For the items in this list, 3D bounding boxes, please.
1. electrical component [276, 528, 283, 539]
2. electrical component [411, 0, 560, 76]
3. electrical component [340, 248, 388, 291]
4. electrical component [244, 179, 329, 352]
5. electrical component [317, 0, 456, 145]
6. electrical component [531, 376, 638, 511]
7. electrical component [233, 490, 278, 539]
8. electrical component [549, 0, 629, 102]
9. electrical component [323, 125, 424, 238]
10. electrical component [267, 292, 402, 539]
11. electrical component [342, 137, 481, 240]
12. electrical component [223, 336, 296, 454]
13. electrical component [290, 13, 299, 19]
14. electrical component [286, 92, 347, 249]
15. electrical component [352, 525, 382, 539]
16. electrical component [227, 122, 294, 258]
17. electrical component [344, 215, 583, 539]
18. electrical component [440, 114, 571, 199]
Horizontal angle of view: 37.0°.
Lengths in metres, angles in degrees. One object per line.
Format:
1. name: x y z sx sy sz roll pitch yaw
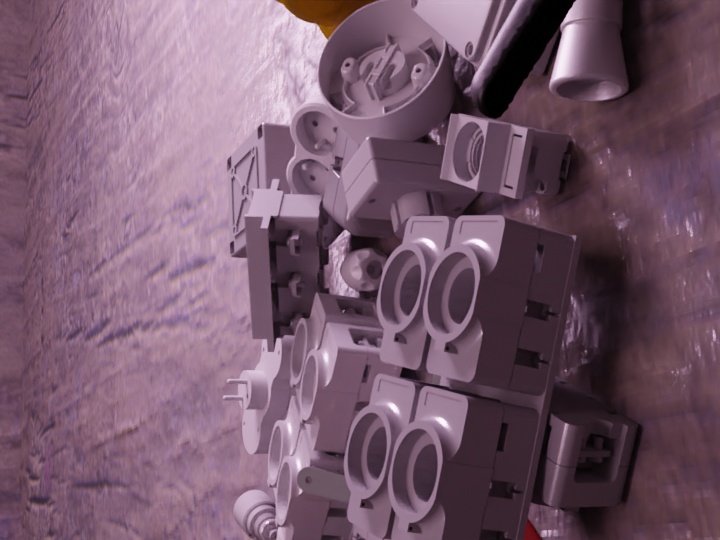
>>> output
1. electrical component: -0.043 0.240 0.914 0.078 0.058 0.057 -143 57 -60
2. electrical component: 0.090 -0.196 0.691 0.108 0.056 0.108 -123 43 -51
3. electrical component: 0.000 0.000 0.880 0.061 0.035 0.035 178 95 -67
4. electrical component: -0.059 -0.003 0.897 0.078 0.063 0.121 -84 -4 -56
5. electrical component: 0.020 -0.140 0.778 0.064 0.099 0.099 64 -177 -48
6. electrical component: 0.109 0.099 0.619 0.089 0.050 0.055 31 114 62
7. electrical component: -0.094 0.242 1.039 0.078 0.040 0.040 -157 72 -64
8. electrical component: 0.132 -0.134 0.614 0.044 0.044 0.065 -15 69 63
9. electrical component: 0.012 -0.076 0.842 0.059 0.054 0.095 -139 56 -59
10. electrical component: -0.026 0.124 0.867 0.105 0.060 0.186 -116 36 -64
11. electrical component: 0.039 -0.045 0.747 0.047 0.083 0.075 -50 44 51
12. electrical component: -0.092 0.113 1.012 0.052 0.074 0.138 -125 45 -52
13. electrical component: -0.017 -0.258 0.912 0.099 0.064 0.099 -176 90 -64
14. electrical component: -0.024 -0.091 0.917 0.073 0.052 0.138 -50 -26 -52
15. electrical component: 0.026 0.225 0.779 0.056 0.050 0.089 -165 79 -64
16. electrical component: -0.086 -0.074 1.044 0.109 0.056 0.108 150 120 -60
17. electrical component: 0.052 0.065 0.612 0.105 0.060 0.186 5 82 63
18. electrical component: 0.091 -0.070 0.665 0.081 0.064 0.042 -149 64 -62
